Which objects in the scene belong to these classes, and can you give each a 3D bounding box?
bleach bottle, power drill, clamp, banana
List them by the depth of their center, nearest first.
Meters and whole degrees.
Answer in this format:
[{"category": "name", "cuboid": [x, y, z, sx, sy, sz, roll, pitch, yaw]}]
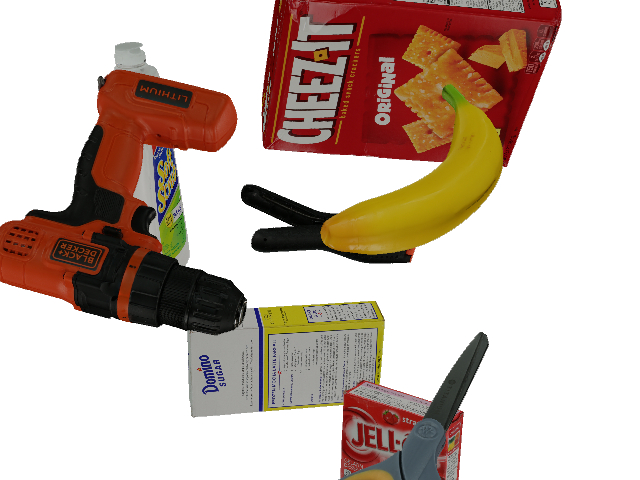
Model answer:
[{"category": "banana", "cuboid": [0.072, -0.037, 0.687, 0.070, 0.037, 0.197, 22, 41, 18]}, {"category": "power drill", "cuboid": [-0.122, -0.028, 0.769, 0.184, 0.187, 0.057, 15, -32, 5]}, {"category": "bleach bottle", "cuboid": [-0.189, -0.079, 1.119, 0.068, 0.251, 0.102, 4, 26, 15]}, {"category": "clamp", "cuboid": [0.009, -0.006, 1.207, 0.210, 0.036, 0.164, 14, 20, -7]}]

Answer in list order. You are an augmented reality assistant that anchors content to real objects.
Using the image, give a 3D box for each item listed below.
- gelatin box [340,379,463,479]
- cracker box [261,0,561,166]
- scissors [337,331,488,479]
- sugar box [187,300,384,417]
[{"category": "gelatin box", "cuboid": [0.057, 0.150, 0.777, 0.089, 0.073, 0.030, 13, 21, 32]}, {"category": "cracker box", "cuboid": [0.066, -0.141, 0.859, 0.213, 0.072, 0.164, 3, -39, -8]}, {"category": "scissors", "cuboid": [0.070, 0.121, 0.582, 0.096, 0.016, 0.201, 25, 45, 35]}, {"category": "sugar box", "cuboid": [-0.033, 0.108, 0.978, 0.176, 0.093, 0.048, -1, 25, -8]}]
